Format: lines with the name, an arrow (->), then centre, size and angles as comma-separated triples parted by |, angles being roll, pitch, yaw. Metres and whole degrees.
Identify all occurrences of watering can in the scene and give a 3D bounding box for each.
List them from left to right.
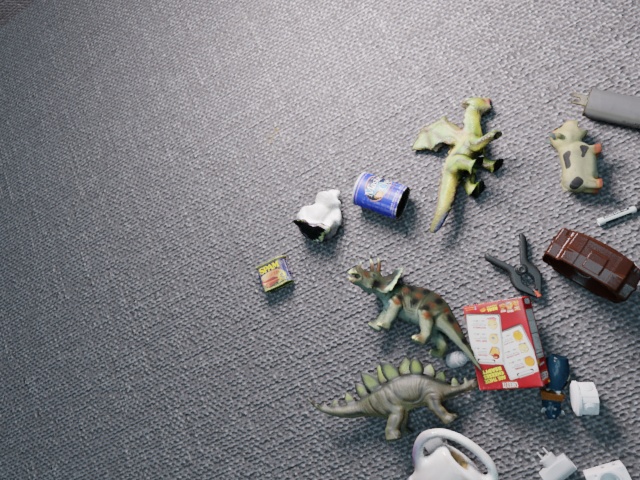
watering can -> 0.360, 0.624, 1.277 | 0.348, 0.105, 0.222 | 40, 104, 5

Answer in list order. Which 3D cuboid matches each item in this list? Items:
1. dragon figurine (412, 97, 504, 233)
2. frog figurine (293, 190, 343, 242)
dragon figurine -> 0.368, -0.239, 1.466 | 0.409, 0.120, 0.246 | -51, 51, 3
frog figurine -> 0.005, -0.079, 1.563 | 0.137, 0.120, 0.163 | 2, 45, 28
